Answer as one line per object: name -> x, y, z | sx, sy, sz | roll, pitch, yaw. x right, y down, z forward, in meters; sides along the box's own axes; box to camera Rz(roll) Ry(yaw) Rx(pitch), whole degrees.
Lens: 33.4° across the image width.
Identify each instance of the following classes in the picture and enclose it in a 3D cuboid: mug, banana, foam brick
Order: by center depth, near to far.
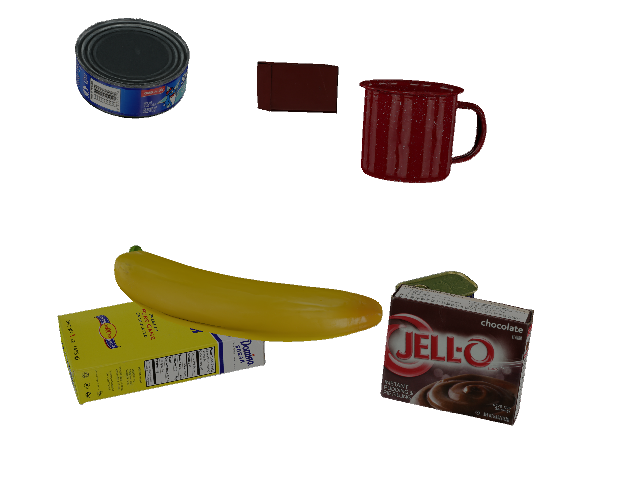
banana -> -0.061, 0.033, 0.681 | 0.198, 0.037, 0.069 | 14, 33, 25
mug -> 0.091, -0.098, 0.960 | 0.117, 0.081, 0.093 | 2, 15, -6
foam brick -> -0.025, -0.165, 1.151 | 0.078, 0.051, 0.053 | -1, 12, -19

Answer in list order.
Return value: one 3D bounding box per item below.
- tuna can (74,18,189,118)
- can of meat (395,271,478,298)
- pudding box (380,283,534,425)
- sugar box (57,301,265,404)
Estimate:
tuna can -> -0.144, -0.132, 0.818 | 0.086, 0.086, 0.034 | 0, -44, -12
can of meat -> 0.142, 0.094, 1.334 | 0.101, 0.084, 0.057 | -12, 30, -26
pudding box -> 0.109, 0.090, 0.856 | 0.113, 0.090, 0.039 | 9, 21, 14
sugar box -> -0.148, 0.092, 0.994 | 0.176, 0.048, 0.093 | -13, 35, -16
